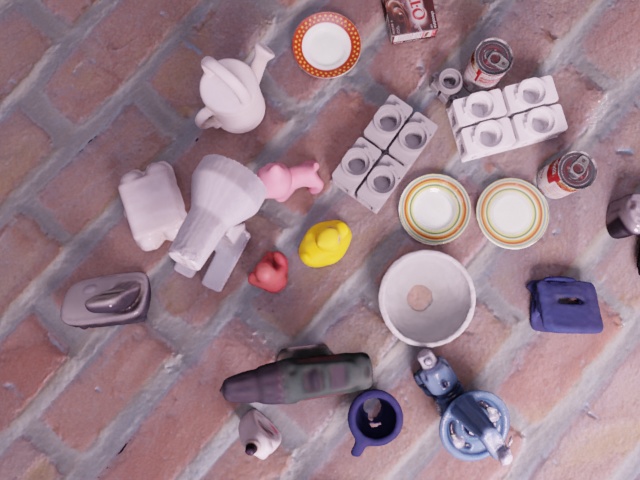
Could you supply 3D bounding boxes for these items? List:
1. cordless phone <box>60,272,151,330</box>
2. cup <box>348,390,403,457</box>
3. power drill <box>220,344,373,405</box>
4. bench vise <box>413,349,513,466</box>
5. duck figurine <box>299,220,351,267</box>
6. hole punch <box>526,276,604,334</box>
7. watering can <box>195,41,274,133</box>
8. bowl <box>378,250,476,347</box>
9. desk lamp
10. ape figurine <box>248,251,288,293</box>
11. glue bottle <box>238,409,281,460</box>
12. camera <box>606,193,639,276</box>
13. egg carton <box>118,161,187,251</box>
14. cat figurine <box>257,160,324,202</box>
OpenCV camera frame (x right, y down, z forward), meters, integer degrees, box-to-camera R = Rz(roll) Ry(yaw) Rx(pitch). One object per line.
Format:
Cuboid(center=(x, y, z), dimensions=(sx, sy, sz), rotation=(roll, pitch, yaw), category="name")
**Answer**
Cuboid(center=(-0.369, 0.101, 0.949), dimensions=(0.147, 0.185, 0.094), rotation=(-11, 85, -1), category="cordless phone")
Cuboid(center=(0.085, 0.308, 0.977), dimensions=(0.091, 0.095, 0.118), rotation=(28, 85, 3), category="cup")
Cuboid(center=(-0.032, 0.219, 0.928), dimensions=(0.229, 0.208, 0.076), rotation=(-7, 85, -1), category="power drill")
Cuboid(center=(0.222, 0.279, 0.917), dimensions=(0.207, 0.219, 0.121), rotation=(37, 86, 3), category="bench vise")
Cuboid(center=(0.009, 0.004, 1.009), dimensions=(0.104, 0.086, 0.077), rotation=(-36, 86, -3), category="duck figurine")
Cuboid(center=(0.426, 0.114, 0.998), dimensions=(0.108, 0.091, 0.101), rotation=(2, 85, 0), category="hole punch")
Cuboid(center=(-0.150, -0.264, 0.979), dimensions=(0.101, 0.194, 0.173), rotation=(21, 85, 2), category="watering can")
Cuboid(center=(0.183, 0.102, 1.006), dimensions=(0.167, 0.074, 0.167), rotation=(0, 85, 0), category="bowl")
Cuboid(center=(-0.173, -0.022, 0.947), dimensions=(0.118, 0.213, 0.203), rotation=(26, 85, 3), category="desk lamp")
Cuboid(center=(-0.091, 0.057, 1.001), dimensions=(0.078, 0.092, 0.076), rotation=(-21, 85, -2), category="ape figurine")
Cuboid(center=(-0.103, 0.326, 0.935), dimensions=(0.078, 0.173, 0.037), rotation=(40, 86, 4), category="glue bottle")
Cuboid(center=(0.590, -0.003, 1.005), dimensions=(0.143, 0.101, 0.137), rotation=(11, 85, 1), category="camera")
Cuboid(center=(-0.295, -0.060, 1.022), dimensions=(0.107, 0.069, 0.150), rotation=(-19, 85, -2), category="egg carton")
Cuboid(center=(-0.058, -0.109, 1.003), dimensions=(0.128, 0.117, 0.067), rotation=(-17, 85, -2), category="cat figurine")
